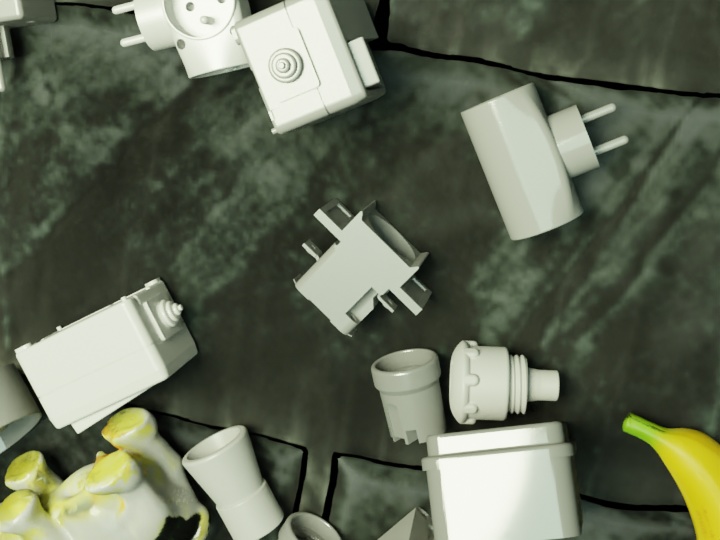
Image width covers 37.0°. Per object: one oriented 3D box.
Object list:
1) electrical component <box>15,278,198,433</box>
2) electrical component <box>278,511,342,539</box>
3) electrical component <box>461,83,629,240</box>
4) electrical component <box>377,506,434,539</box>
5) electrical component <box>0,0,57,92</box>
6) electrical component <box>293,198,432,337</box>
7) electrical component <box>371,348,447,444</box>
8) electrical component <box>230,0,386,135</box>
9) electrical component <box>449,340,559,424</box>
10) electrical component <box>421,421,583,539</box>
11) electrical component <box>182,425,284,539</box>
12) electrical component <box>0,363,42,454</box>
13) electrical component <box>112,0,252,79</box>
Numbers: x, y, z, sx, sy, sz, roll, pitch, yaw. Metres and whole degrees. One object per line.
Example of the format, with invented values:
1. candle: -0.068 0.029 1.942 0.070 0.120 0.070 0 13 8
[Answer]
1. electrical component: -0.143 0.050 0.647 0.096 0.061 0.061 -25 96 13
2. electrical component: -0.038 0.180 0.666 0.040 0.040 0.046 33 110 2
3. electrical component: 0.106 -0.066 0.592 0.079 0.043 0.077 -21 97 13
4. electrical component: 0.033 0.198 0.619 0.057 0.113 0.078 -42 91 11
5. electrical component: -0.226 -0.141 0.632 0.083 0.047 0.075 -5 100 11
6. electrical component: 0.000 0.000 0.624 0.081 0.042 0.064 44 108 0
7. electrical component: 0.030 0.074 0.634 0.040 0.040 0.046 -9 104 11
8. electrical component: -0.023 -0.113 0.577 0.061 0.096 0.061 -21 97 12
9. electrical component: 0.083 0.066 0.621 0.062 0.048 0.048 2 101 3
10. electrical component: 0.081 0.115 0.592 0.078 0.113 0.057 -8 81 11
11. electrical component: -0.075 0.135 0.663 0.044 0.044 0.065 -24 100 13
12. electrical component: -0.246 0.098 0.657 0.099 0.099 0.064 -22 90 13
13. electrical component: -0.102 -0.147 0.611 0.079 0.044 0.077 -11 99 11
